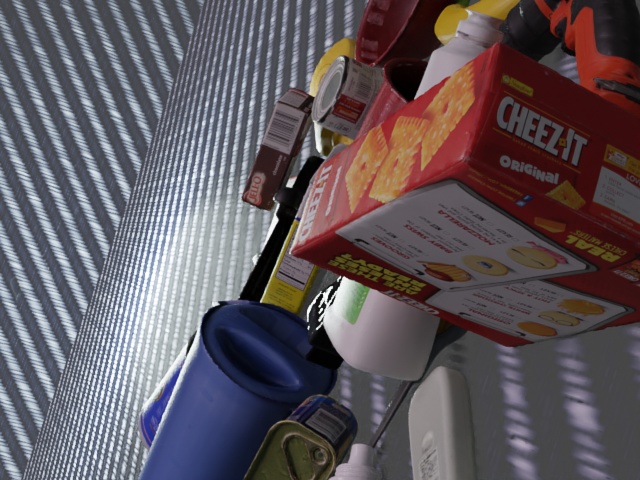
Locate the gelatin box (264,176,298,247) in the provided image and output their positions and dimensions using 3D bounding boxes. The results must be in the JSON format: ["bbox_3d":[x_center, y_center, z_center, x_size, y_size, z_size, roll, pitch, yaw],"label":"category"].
[{"bbox_3d":[-0.029,-0.029,1.230,0.089,0.030,0.073,-71,16,-9],"label":"gelatin box"}]

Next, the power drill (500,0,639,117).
[{"bbox_3d":[0.165,-0.121,0.701,0.185,0.057,0.187,131,153,-56],"label":"power drill"}]

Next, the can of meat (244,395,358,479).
[{"bbox_3d":[-0.016,0.180,0.846,0.102,0.057,0.083,-63,-11,16],"label":"can of meat"}]

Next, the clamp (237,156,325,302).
[{"bbox_3d":[-0.024,-0.035,1.107,0.209,0.036,0.165,-61,-5,-46],"label":"clamp"}]

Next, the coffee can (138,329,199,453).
[{"bbox_3d":[-0.124,0.172,1.150,0.140,0.102,0.102,-54,22,39],"label":"coffee can"}]

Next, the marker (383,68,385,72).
[{"bbox_3d":[0.081,-0.154,1.061,0.020,0.020,0.121,-61,18,22],"label":"marker"}]

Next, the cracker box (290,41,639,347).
[{"bbox_3d":[0.101,-0.011,0.584,0.214,0.164,0.072,-27,42,65],"label":"cracker box"}]

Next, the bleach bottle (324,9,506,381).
[{"bbox_3d":[0.073,-0.035,0.743,0.102,0.068,0.251,-122,47,-70],"label":"bleach bottle"}]

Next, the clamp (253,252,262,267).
[{"bbox_3d":[-0.058,0.068,1.186,0.172,0.039,0.120,-8,64,70],"label":"clamp"}]

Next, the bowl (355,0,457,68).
[{"bbox_3d":[0.096,-0.231,1.047,0.162,0.055,0.162,-57,21,34],"label":"bowl"}]

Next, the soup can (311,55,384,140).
[{"bbox_3d":[0.052,-0.117,0.965,0.069,0.102,0.068,-56,22,35],"label":"soup can"}]

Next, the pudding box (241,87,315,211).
[{"bbox_3d":[-0.041,-0.095,1.106,0.090,0.039,0.114,-68,2,-71],"label":"pudding box"}]

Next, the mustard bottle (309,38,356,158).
[{"bbox_3d":[0.028,-0.138,1.138,0.096,0.058,0.191,-58,20,26],"label":"mustard bottle"}]

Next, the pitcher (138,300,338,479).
[{"bbox_3d":[-0.085,0.190,0.998,0.149,0.145,0.243,-73,9,-59],"label":"pitcher"}]

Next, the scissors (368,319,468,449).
[{"bbox_3d":[0.074,0.080,0.808,0.202,0.016,0.096,-58,18,31],"label":"scissors"}]

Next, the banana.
[{"bbox_3d":[0.139,-0.193,0.902,0.069,0.037,0.198,-68,17,1],"label":"banana"}]

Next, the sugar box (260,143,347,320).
[{"bbox_3d":[-0.007,0.001,1.016,0.093,0.048,0.176,-57,-10,-56],"label":"sugar box"}]

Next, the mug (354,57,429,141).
[{"bbox_3d":[0.083,-0.095,0.889,0.117,0.093,0.082,-41,-17,-54],"label":"mug"}]
